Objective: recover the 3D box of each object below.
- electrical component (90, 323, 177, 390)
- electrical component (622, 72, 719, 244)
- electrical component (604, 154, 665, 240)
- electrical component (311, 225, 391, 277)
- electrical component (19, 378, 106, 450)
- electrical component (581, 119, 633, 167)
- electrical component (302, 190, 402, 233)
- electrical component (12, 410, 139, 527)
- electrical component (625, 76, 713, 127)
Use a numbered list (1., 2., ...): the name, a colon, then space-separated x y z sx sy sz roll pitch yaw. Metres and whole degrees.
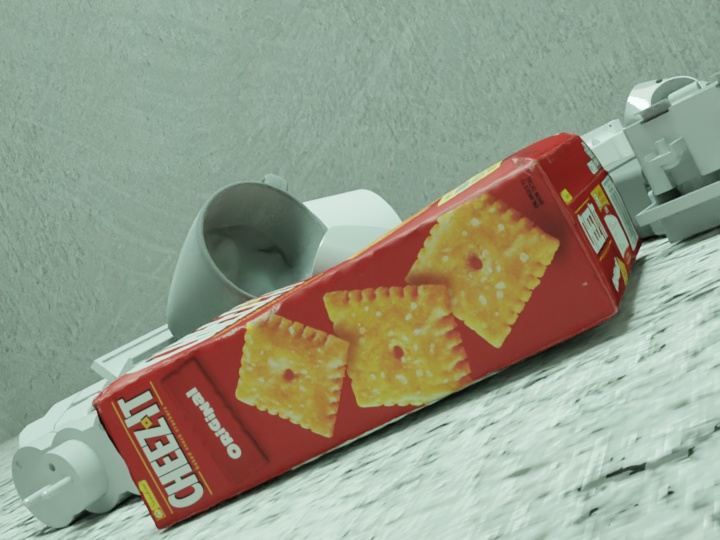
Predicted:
1. electrical component: -0.116 0.078 0.689 0.063 0.079 0.121 -57 -8 17
2. electrical component: 0.184 -0.066 0.478 0.121 0.063 0.079 -25 3 45
3. electrical component: 0.149 -0.039 0.571 0.081 0.042 0.064 -29 4 -29
4. electrical component: 0.016 0.018 0.605 0.079 0.077 0.043 90 -161 -50
5. electrical component: -0.184 0.116 0.712 0.059 0.053 0.095 -27 11 5
6. electrical component: 0.126 -0.046 0.796 0.105 0.060 0.186 -29 3 -42
7. electrical component: 0.000 0.000 0.695 0.060 0.108 0.108 -22 -1 -25
8. electrical component: -0.151 0.109 0.589 0.138 0.052 0.074 -26 2 38
9. electrical component: 0.241 -0.104 0.823 0.077 0.044 0.079 13 67 36
